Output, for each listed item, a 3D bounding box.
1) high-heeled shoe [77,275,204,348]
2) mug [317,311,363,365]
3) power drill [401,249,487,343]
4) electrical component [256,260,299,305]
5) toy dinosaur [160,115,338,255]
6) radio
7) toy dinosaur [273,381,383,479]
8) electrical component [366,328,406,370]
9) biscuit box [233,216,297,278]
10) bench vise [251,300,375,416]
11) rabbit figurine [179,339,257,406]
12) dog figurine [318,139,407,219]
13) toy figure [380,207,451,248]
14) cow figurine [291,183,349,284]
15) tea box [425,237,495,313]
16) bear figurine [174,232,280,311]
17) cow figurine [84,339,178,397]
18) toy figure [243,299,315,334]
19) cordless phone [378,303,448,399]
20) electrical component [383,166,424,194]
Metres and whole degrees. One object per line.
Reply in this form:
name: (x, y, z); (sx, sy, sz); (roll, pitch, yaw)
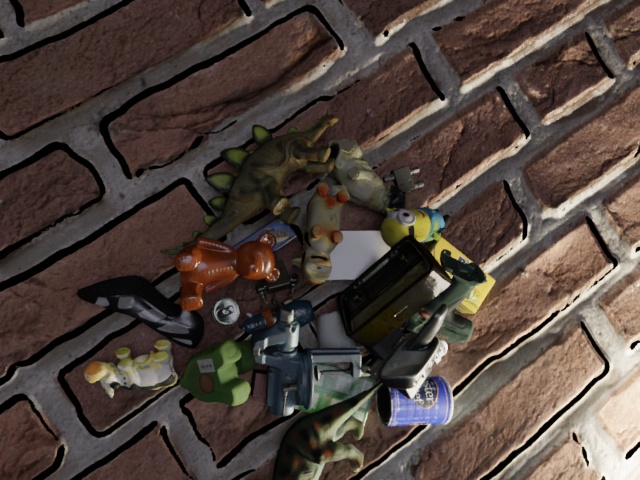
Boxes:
high-heeled shoe: (-0.362, 0.155, 1.098); (0.249, 0.086, 0.145); (1, 114, 4)
mug: (0.042, 0.206, 1.163); (0.110, 0.081, 0.107); (-16, 81, -7)
power drill: (0.247, 0.125, 1.168); (0.232, 0.086, 0.207); (24, 116, -1)
electrical component: (-0.098, 0.090, 1.165); (0.102, 0.045, 0.078); (-20, 60, -17)
toy dinosaur: (-0.127, -0.116, 1.124); (0.199, 0.105, 0.471); (33, 70, 23)
radio: (0.145, 0.104, 1.108); (0.229, 0.131, 0.073); (-41, 125, 16)
toy dinosaur: (-0.024, 0.448, 1.102); (0.192, 0.131, 0.404); (25, 76, -10)
electrical component: (0.126, 0.235, 1.183); (0.119, 0.075, 0.047); (-43, 96, -11)
biscuit box: (-0.149, 0.027, 1.148); (0.203, 0.063, 0.059); (-35, 90, -14)
bench vise: (-0.017, 0.239, 1.067); (0.241, 0.129, 0.223); (2, 90, -10)
rabbit figurine: (-0.186, 0.260, 1.080); (0.159, 0.170, 0.121); (-24, 87, 27)
dog figurine: (0.104, -0.139, 1.223); (0.190, 0.121, 0.172); (19, 54, -38)
toy figure: (0.213, -0.028, 1.187); (0.180, 0.082, 0.089); (-4, 94, -42)
cow figurine: (-0.002, -0.003, 1.103); (0.085, 0.127, 0.195); (12, 67, -14)
tea box: (0.305, 0.082, 1.242); (0.169, 0.068, 0.098); (37, 77, -6)
bear figurine: (-0.174, 0.055, 1.046); (0.196, 0.132, 0.120); (-2, 109, -7)
cow figurine: (-0.373, 0.265, 1.067); (0.167, 0.068, 0.098); (-11, 118, -12)
toy figure: (-0.089, 0.171, 1.148); (0.154, 0.057, 0.064); (-14, 49, -10)
cordless phone: (0.204, 0.221, 1.098); (0.089, 0.184, 0.146); (35, 44, 17)
electrical component: (0.196, -0.139, 1.266); (0.094, 0.021, 0.063); (-16, 88, -14)
